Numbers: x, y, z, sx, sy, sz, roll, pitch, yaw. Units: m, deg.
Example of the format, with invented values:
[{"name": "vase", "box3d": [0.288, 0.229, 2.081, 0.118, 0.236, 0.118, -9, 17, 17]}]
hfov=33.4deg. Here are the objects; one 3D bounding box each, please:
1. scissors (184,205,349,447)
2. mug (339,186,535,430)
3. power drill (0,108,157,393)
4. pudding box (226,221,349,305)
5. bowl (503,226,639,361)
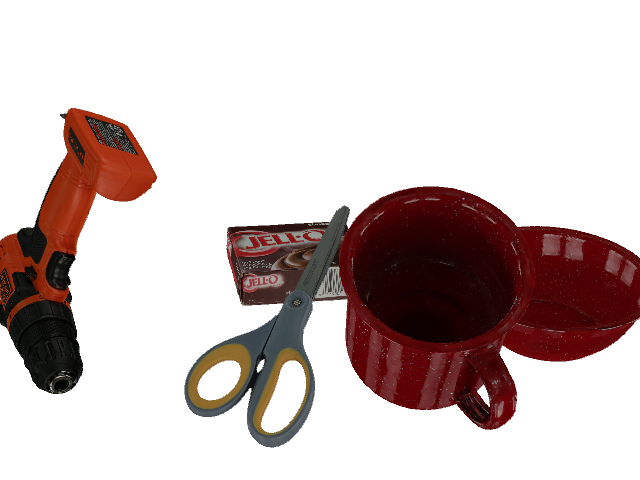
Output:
[{"name": "scissors", "box3d": [-0.036, 0.052, 0.738, 0.096, 0.201, 0.016, -1, -41, 10]}, {"name": "mug", "box3d": [0.060, 0.042, 0.532, 0.093, 0.117, 0.081, -26, -29, -17]}, {"name": "power drill", "box3d": [-0.200, 0.004, 0.848, 0.057, 0.188, 0.185, 16, 25, -39]}, {"name": "pudding box", "box3d": [-0.022, 0.018, 0.944, 0.113, 0.039, 0.090, -1, 27, -13]}, {"name": "bowl", "box3d": [0.184, 0.049, 0.858, 0.162, 0.055, 0.162, 0, 29, 0]}]
